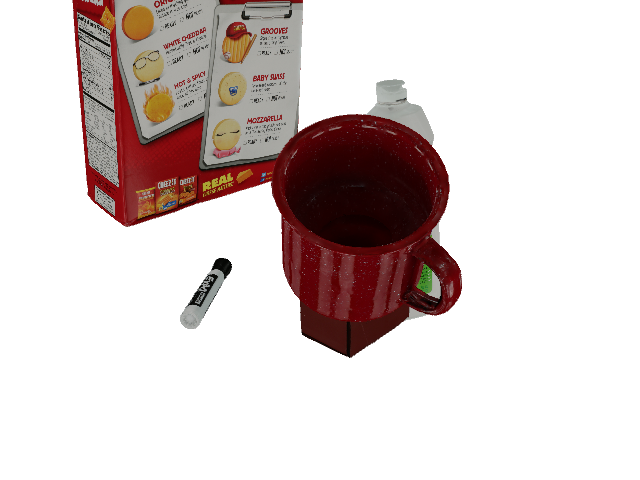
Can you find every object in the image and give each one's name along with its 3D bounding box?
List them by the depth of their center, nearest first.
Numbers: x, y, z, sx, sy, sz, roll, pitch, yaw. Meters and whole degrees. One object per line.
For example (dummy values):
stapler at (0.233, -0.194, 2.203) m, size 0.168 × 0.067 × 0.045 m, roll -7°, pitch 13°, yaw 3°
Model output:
mug at (0.029, -0.002, 0.584) m, size 0.117 × 0.093 × 0.081 m, roll 36°, pitch -29°, yaw 20°
cracker box at (-0.096, -0.136, 0.791) m, size 0.163 × 0.214 × 0.072 m, roll -20°, pitch 36°, yaw -35°
foam brick at (0.028, 0.047, 0.843) m, size 0.053 × 0.051 × 0.078 m, roll 22°, pitch 37°, yaw 36°
marker at (-0.109, 0.049, 1.033) m, size 0.020 × 0.020 × 0.121 m, roll 0°, pitch 25°, yaw 12°
bleach bottle at (0.072, -0.041, 1.118) m, size 0.102 × 0.251 × 0.068 m, roll -10°, pitch 21°, yaw -15°
